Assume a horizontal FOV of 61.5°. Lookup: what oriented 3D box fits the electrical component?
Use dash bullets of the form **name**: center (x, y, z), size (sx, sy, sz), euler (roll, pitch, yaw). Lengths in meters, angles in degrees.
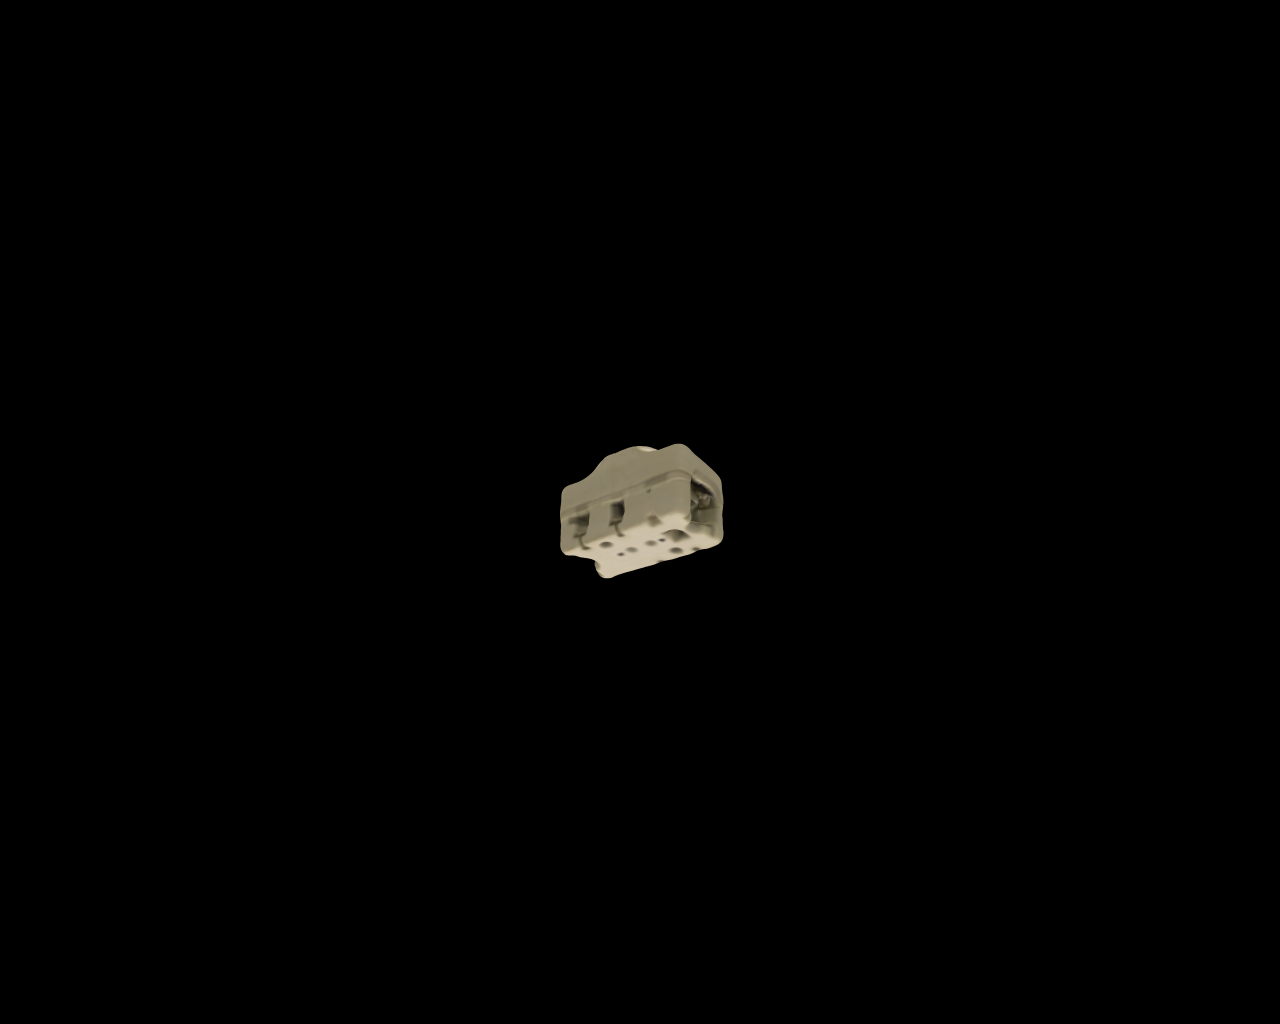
- **electrical component**: center (0.001, -0.003, 0.650), size (0.089, 0.056, 0.050), euler (-19, -36, 29)
